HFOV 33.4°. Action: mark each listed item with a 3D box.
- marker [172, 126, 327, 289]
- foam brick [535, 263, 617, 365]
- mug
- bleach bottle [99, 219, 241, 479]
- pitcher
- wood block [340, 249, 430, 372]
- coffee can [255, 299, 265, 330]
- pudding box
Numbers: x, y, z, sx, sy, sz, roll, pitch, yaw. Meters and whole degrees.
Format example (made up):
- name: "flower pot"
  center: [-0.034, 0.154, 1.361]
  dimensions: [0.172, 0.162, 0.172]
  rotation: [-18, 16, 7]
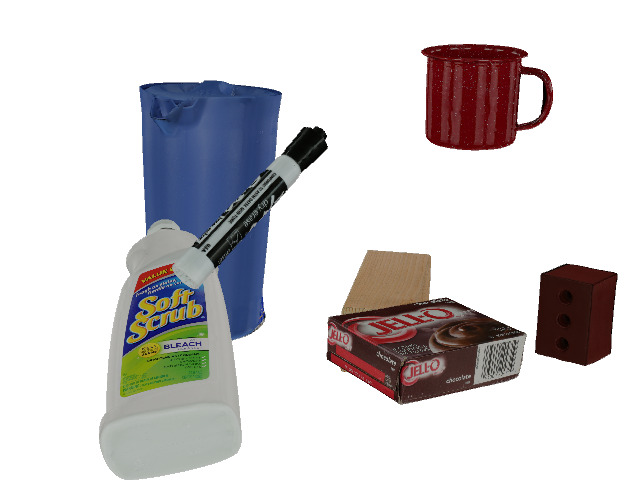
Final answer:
- name: "marker"
  center: [-0.037, -0.021, 0.602]
  dimensions: [0.121, 0.020, 0.020]
  rotation: [-49, 22, -21]
- name: "foam brick"
  center: [0.229, 0.066, 0.955]
  dimensions: [0.053, 0.078, 0.051]
  rotation: [12, 18, 38]
- name: "mug"
  center: [0.147, -0.127, 0.948]
  dimensions: [0.117, 0.081, 0.093]
  rotation: [4, 19, 13]
- name: "bleach bottle"
  center: [-0.124, 0.068, 0.843]
  dimensions: [0.102, 0.068, 0.251]
  rotation: [-10, 38, -5]
- name: "pitcher"
  center: [-0.103, -0.033, 1.034]
  dimensions: [0.149, 0.243, 0.145]
  rotation: [-2, 15, -18]
- name: "wood block"
  center: [0.088, 0.090, 1.382]
  dimensions: [0.091, 0.090, 0.206]
  rotation: [5, 20, 9]
- name: "coffee can"
  center: [-0.121, 0.033, 1.247]
  dimensions: [0.103, 0.140, 0.103]
  rotation: [-4, 26, 2]
- name: "pudding box"
  center: [0.074, 0.075, 0.758]
  dimensions: [0.113, 0.039, 0.090]
  rotation: [-5, 18, -33]
